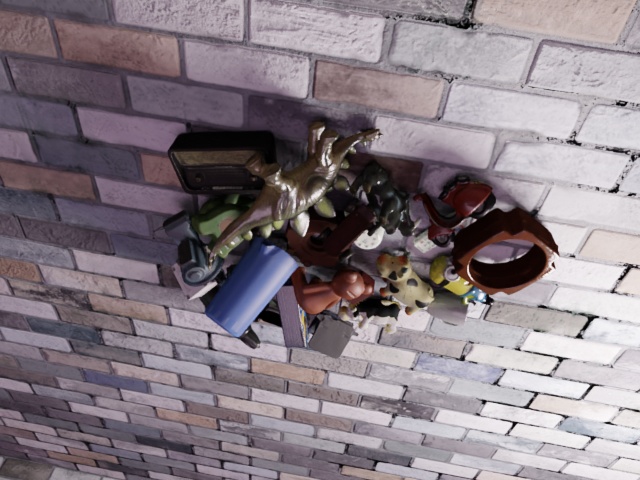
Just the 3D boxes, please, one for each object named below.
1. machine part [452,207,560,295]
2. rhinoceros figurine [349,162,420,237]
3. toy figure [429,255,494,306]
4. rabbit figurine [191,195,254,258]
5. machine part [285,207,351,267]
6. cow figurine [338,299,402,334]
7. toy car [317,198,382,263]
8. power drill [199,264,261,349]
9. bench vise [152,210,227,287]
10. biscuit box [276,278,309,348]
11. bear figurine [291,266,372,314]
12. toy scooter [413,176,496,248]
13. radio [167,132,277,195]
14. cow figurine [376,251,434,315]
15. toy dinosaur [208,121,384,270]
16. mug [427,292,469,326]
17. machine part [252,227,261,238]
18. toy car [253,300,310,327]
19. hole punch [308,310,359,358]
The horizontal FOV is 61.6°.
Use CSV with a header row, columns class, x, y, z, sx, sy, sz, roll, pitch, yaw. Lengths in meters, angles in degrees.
class,x,y,z,sx,sy,sz,roll,pitch,yaw
machine part,0.425,0.028,1.244,0.201,0.087,0.201,30,129,-25
rhinoceros figurine,0.149,-0.082,1.203,0.190,0.112,0.073,55,154,-17
toy figure,0.357,0.106,1.352,0.180,0.082,0.089,32,131,-22
rabbit figurine,-0.237,-0.065,1.282,0.159,0.170,0.121,-45,123,-5
machine part,-0.003,-0.004,1.341,0.179,0.056,0.179,5,133,6
cow figurine,0.138,0.198,1.497,0.167,0.068,0.098,10,129,-1
toy car,0.067,-0.022,1.214,0.089,0.053,0.202,48,140,5
power drill,-0.228,0.180,1.519,0.232,0.086,0.207,38,133,11
bench vise,-0.301,0.043,1.358,0.129,0.224,0.240,-37,137,-2
biscuit box,-0.077,0.200,1.505,0.063,0.059,0.202,-3,111,13
bear figurine,0.028,0.110,1.394,0.196,0.132,0.120,-32,135,26
toy scooter,0.287,-0.079,1.192,0.135,0.075,0.184,45,120,1
radio,-0.212,-0.171,1.211,0.230,0.073,0.130,1,133,12
cow figurine,0.217,0.105,1.379,0.194,0.085,0.127,40,135,-21
toy dinosaur,-0.068,-0.098,1.143,0.471,0.105,0.198,-30,129,1
mug,0.341,0.184,1.439,0.107,0.081,0.109,13,142,15
machine part,-0.113,-0.060,1.259,0.039,0.139,0.084,24,142,24
toy car,-0.128,0.220,1.587,0.202,0.056,0.073,21,128,-9
hole punch,0.030,0.269,1.591,0.142,0.092,0.115,29,101,-11
